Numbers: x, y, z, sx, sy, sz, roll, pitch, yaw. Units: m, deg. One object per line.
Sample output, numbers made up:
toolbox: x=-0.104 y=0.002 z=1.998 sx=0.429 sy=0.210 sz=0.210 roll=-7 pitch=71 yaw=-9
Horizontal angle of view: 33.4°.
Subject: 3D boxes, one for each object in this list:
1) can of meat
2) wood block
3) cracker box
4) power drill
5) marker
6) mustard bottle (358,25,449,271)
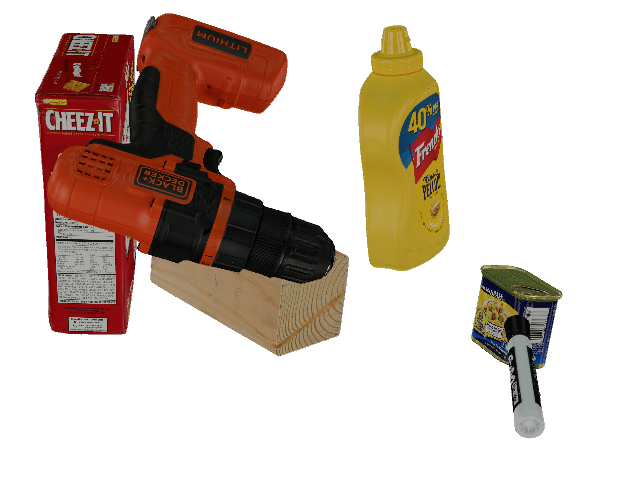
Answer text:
can of meat: x=0.209 y=0.082 z=1.150 sx=0.057 sy=0.084 sz=0.102 roll=2 pitch=16 yaw=-22
wood block: x=-0.078 y=0.031 z=1.106 sx=0.090 sy=0.090 sz=0.206 roll=-15 pitch=29 yaw=-43
cracker box: x=-0.196 y=-0.051 z=0.912 sx=0.072 sy=0.214 sz=0.164 roll=0 pitch=27 yaw=-6
power drill: x=-0.071 y=-0.063 z=0.713 sx=0.184 sy=0.187 sz=0.057 roll=18 pitch=-45 yaw=-10
marker: x=0.138 y=0.089 z=0.729 sx=0.020 sy=0.020 sz=0.121 roll=0 pitch=30 yaw=6
mustard bottle: x=0.067 y=-0.079 z=0.870 sx=0.058 sy=0.191 sz=0.096 roll=8 pitch=27 yaw=32
